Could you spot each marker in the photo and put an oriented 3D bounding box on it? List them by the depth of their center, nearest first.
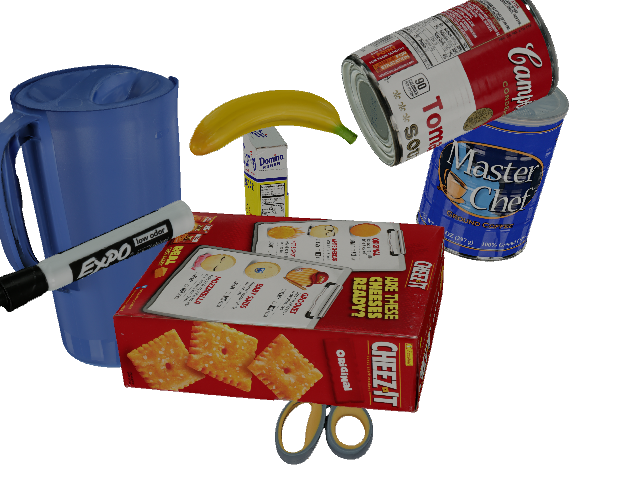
[{"bbox_3d":[-0.122,0.008,0.578,0.120,0.020,0.020,-26,15,-32],"label":"marker"}]

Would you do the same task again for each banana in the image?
[{"bbox_3d":[-0.054,-0.125,1.100,0.197,0.037,0.070,-9,48,-31],"label":"banana"}]

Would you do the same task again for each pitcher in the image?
[{"bbox_3d":[-0.184,-0.016,0.893,0.149,0.243,0.145,-4,24,-6],"label":"pitcher"}]

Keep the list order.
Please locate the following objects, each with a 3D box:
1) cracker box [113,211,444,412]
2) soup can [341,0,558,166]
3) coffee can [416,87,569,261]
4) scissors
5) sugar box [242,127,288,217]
[{"bbox_3d":[-0.022,0.048,0.793,0.214,0.072,0.164,4,29,12],"label":"cracker box"},{"bbox_3d":[0.071,-0.092,0.596,0.102,0.068,0.068,-25,4,-9],"label":"soup can"},{"bbox_3d":[0.147,-0.068,0.929,0.102,0.140,0.103,7,33,-5],"label":"coffee can"},{"bbox_3d":[0.021,0.126,0.992,0.096,0.201,0.016,13,-41,17],"label":"scissors"},{"bbox_3d":[-0.068,-0.049,1.329,0.048,0.176,0.093,-9,25,-12],"label":"sugar box"}]
